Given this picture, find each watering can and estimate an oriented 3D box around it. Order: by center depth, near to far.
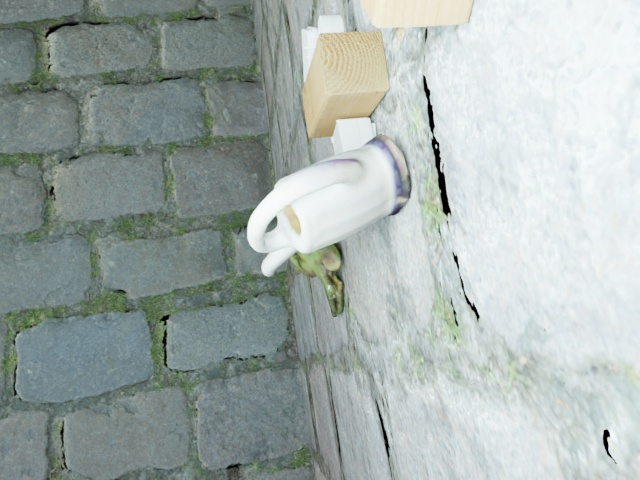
[{"bbox_3d":[0.002,-0.036,0.724,0.225,0.105,0.342,-25,-12,-13],"label":"watering can"}]

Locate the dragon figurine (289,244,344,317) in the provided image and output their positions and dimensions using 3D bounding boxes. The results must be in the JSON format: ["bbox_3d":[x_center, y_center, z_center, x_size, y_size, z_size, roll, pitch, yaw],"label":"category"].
[{"bbox_3d":[-0.009,0.080,1.269,0.122,0.247,0.401,-14,-27,-11],"label":"dragon figurine"}]
